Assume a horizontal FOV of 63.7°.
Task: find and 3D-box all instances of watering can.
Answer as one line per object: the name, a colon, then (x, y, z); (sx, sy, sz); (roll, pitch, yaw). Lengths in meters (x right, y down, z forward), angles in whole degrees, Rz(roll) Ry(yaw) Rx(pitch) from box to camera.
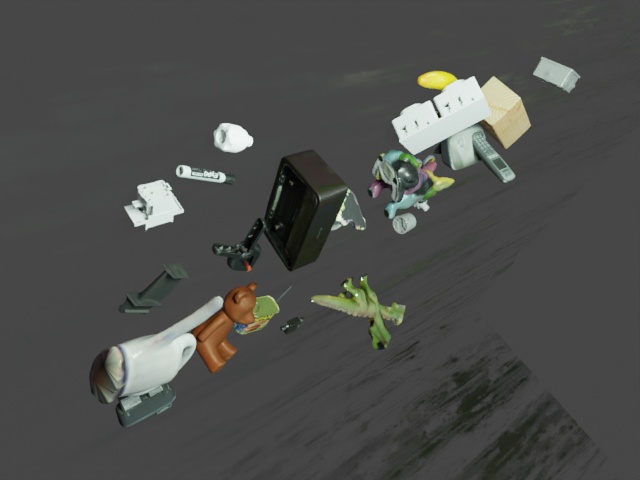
watering can: (-0.359, 0.242, 1.113); (0.225, 0.105, 0.341); (-5, 140, -49)

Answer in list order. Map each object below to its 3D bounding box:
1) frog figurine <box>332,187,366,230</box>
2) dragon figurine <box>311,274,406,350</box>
frog figurine: (0.003, -0.058, 1.143); (0.158, 0.122, 0.138); (-10, -177, 34)
dragon figurine: (0.150, 0.249, 1.687); (0.412, 0.246, 0.120); (-10, 148, -50)
